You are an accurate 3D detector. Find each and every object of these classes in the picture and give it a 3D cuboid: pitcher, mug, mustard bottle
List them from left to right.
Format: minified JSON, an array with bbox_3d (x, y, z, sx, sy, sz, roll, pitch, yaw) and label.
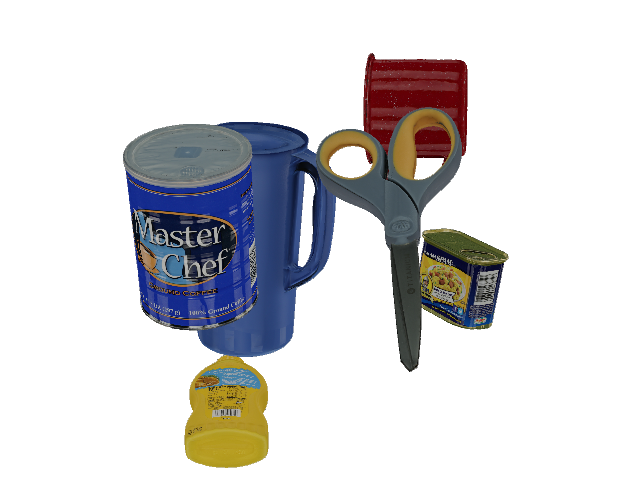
[{"bbox_3d":[-0.112,0.195,1.296,0.096,0.058,0.191,-2,27,-2],"label":"mustard bottle"},{"bbox_3d":[-0.072,0.000,1.154,0.144,0.243,0.149,-5,21,-16],"label":"pitcher"},{"bbox_3d":[0.081,-0.098,0.893,0.081,0.117,0.093,1,-6,9],"label":"mug"}]

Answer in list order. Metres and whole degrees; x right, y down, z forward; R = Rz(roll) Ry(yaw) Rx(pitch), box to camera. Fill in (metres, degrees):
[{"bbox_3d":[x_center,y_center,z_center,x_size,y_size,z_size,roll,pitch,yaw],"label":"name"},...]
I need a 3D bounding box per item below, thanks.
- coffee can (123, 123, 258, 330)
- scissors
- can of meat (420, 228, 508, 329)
[{"bbox_3d":[-0.105,-0.012,0.883,0.103,0.140,0.103,-1,31,0],"label":"coffee can"},{"bbox_3d":[0.028,-0.009,0.596,0.096,0.016,0.201,3,44,19],"label":"scissors"},{"bbox_3d":[0.153,0.043,1.185,0.057,0.084,0.102,-6,23,-37],"label":"can of meat"}]
